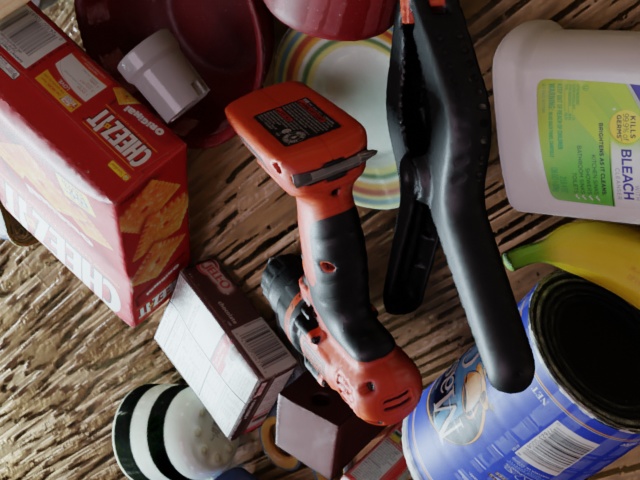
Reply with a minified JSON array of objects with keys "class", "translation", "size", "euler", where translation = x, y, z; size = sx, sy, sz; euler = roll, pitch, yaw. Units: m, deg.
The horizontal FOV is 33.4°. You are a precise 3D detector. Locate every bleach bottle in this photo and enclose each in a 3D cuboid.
[{"class":"bleach bottle","translation":[0.209,-0.052,0.495],"size":[0.251,0.068,0.102],"euler":[7,118,35]}]

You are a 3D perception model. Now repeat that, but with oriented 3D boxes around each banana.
[{"class":"banana","translation":[0.191,0.050,0.569],"size":[0.198,0.069,0.037],"euler":[40,176,5]}]

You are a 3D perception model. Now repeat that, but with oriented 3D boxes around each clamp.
[{"class":"clamp","translation":[0.062,-0.032,0.593],"size":[0.165,0.036,0.210],"euler":[-167,68,-71]}]

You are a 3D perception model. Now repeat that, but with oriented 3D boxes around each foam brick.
[{"class":"foam brick","translation":[0.012,0.118,0.749],"size":[0.053,0.078,0.051],"euler":[26,130,27]}]

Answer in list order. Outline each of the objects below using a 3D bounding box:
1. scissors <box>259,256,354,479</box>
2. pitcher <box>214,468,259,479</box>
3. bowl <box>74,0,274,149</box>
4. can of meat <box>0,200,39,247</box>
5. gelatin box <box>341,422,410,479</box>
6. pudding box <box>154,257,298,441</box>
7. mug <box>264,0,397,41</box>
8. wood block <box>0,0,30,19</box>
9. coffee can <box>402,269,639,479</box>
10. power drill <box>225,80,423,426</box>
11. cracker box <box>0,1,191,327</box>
[{"class":"scissors","translation":[-0.031,0.108,0.824],"size":[0.096,0.016,0.202],"euler":[-10,108,43]},{"class":"pitcher","translation":[-0.005,0.287,0.822],"size":[0.243,0.149,0.145],"euler":[24,124,24]},{"class":"bowl","translation":[-0.084,-0.143,0.692],"size":[0.162,0.055,0.162],"euler":[20,126,30]},{"class":"can of meat","translation":[-0.276,-0.050,0.909],"size":[0.084,0.057,0.102],"euler":[8,119,39]},{"class":"gelatin box","translation":[0.034,0.181,0.771],"size":[0.030,0.073,0.089],"euler":[40,135,17]},{"class":"pudding box","translation":[-0.075,0.084,0.819],"size":[0.113,0.039,0.090],"euler":[51,139,23]},{"class":"mug","translation":[0.002,-0.167,0.579],"size":[0.117,0.093,0.082],"euler":[28,135,14]},{"class":"wood block","translation":[-0.174,-0.211,0.627],"size":[0.206,0.091,0.090],"euler":[-25,138,22]},{"class":"coffee can","translation":[0.126,0.097,0.623],"size":[0.103,0.102,0.140],"euler":[46,135,9]},{"class":"power drill","translation":[-0.004,0.001,0.660],"size":[0.185,0.057,0.187],"euler":[42,152,54]},{"class":"cracker box","translation":[-0.171,-0.046,0.763],"size":[0.164,0.072,0.214],"euler":[42,156,14]}]
